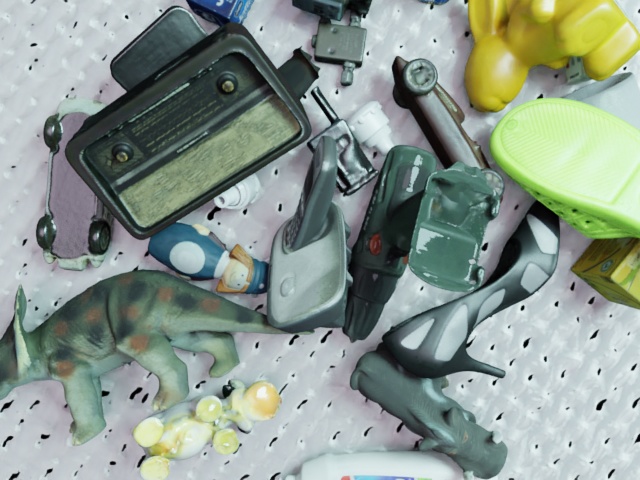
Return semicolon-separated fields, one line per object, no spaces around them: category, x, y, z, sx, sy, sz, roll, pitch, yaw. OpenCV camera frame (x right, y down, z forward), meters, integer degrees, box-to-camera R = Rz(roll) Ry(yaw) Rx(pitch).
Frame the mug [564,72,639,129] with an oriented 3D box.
mug;0.317;-0.117;0.607;0.109;0.081;0.107;-30;101;-3

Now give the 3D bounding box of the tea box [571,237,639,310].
tea box;0.378;-0.008;0.601;0.068;0.098;0.169;37;93;-1

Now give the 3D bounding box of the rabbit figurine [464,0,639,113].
rabbit figurine;0.221;-0.218;0.579;0.173;0.122;0.162;-42;67;40

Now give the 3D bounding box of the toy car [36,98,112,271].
toy car;-0.281;-0.064;0.629;0.073;0.056;0.201;5;93;-6

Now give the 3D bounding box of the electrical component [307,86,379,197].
electrical component;0.013;-0.110;0.607;0.048;0.075;0.119;-37;102;1

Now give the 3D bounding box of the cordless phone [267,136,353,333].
cordless phone;-0.002;-0.001;0.550;0.089;0.184;0.147;7;51;-7

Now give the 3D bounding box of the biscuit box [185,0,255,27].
biscuit box;-0.081;-0.342;0.612;0.063;0.059;0.202;26;93;-1

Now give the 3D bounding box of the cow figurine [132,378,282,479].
cow figurine;-0.129;0.211;0.628;0.167;0.098;0.068;-17;86;-17

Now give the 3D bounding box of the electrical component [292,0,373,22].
electrical component;0.016;-0.315;0.602;0.115;0.058;0.134;17;81;3

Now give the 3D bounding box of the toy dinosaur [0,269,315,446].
toy dinosaur;-0.227;0.104;0.610;0.405;0.131;0.192;-23;92;-5

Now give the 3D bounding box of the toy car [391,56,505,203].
toy car;0.144;-0.120;0.604;0.053;0.089;0.202;-30;91;4

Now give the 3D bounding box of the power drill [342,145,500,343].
power drill;0.091;0.009;0.554;0.086;0.207;0.232;17;85;-7

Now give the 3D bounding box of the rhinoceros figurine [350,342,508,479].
rhinoceros figurine;0.123;0.190;0.606;0.190;0.112;0.073;37;90;7

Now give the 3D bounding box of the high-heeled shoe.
high-heeled shoe;0.170;0.041;0.602;0.145;0.086;0.248;22;77;-2

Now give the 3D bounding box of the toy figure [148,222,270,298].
toy figure;-0.123;0.028;0.631;0.154;0.058;0.064;23;131;-2

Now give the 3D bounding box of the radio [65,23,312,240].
radio;-0.137;-0.114;0.565;0.230;0.073;0.131;-31;120;7

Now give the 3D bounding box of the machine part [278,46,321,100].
machine part;-0.055;-0.162;0.631;0.084;0.039;0.139;40;94;7

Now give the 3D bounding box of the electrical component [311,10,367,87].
electrical component;0.021;-0.230;0.633;0.063;0.021;0.094;7;91;1

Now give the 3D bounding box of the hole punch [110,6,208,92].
hole punch;-0.164;-0.192;0.616;0.142;0.092;0.115;-41;120;0
